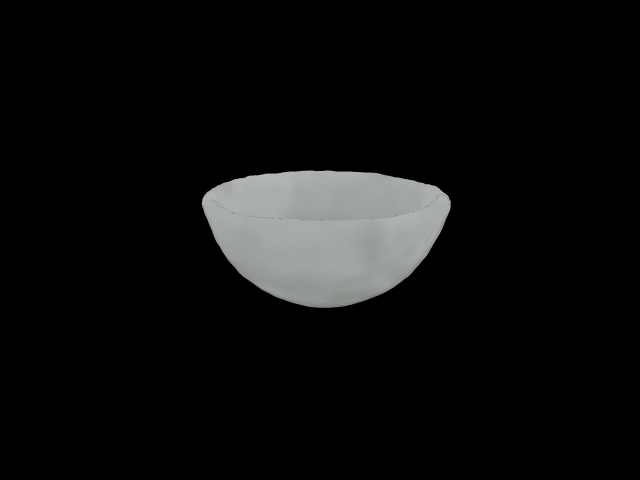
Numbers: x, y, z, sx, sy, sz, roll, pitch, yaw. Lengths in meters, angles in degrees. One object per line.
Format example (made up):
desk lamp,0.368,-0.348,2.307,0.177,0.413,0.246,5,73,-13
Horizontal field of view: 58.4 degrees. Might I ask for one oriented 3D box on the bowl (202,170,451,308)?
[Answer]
bowl,0.004,0.001,0.400,0.167,0.075,0.167,0,18,0
